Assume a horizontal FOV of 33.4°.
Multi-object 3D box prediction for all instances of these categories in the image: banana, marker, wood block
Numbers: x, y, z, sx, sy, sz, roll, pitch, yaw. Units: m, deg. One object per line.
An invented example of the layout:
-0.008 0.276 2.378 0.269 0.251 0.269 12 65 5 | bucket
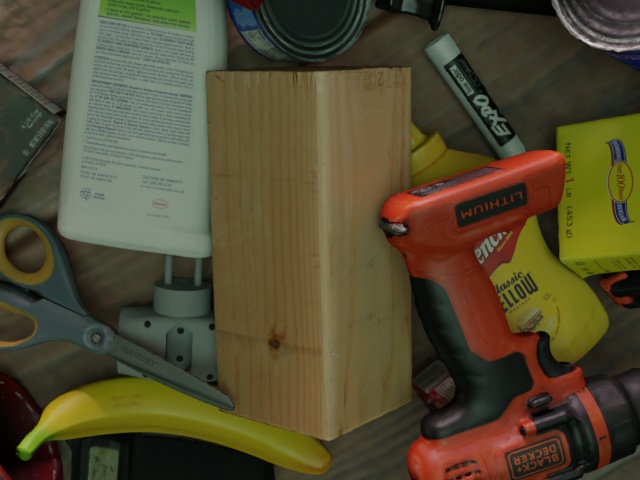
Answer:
-0.091 0.119 0.687 0.197 0.069 0.037 4 139 -12 | banana
0.108 -0.078 0.684 0.020 0.020 0.121 -36 101 3 | marker
-0.005 0.001 0.638 0.091 0.090 0.206 8 104 37 | wood block

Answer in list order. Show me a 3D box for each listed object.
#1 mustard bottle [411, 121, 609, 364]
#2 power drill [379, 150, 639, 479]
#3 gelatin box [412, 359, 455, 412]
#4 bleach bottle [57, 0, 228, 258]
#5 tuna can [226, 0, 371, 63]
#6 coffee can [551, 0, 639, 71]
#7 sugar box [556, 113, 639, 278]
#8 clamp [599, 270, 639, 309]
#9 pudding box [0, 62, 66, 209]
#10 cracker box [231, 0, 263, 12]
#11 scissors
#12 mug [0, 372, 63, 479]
0.097 0.004 0.679 0.096 0.058 0.191 -35 101 -2 | mustard bottle
0.122 0.048 0.607 0.184 0.057 0.187 -17 98 -10 | power drill
0.098 0.121 0.685 0.030 0.089 0.073 -36 102 -7 | gelatin box
-0.094 -0.121 0.640 0.102 0.068 0.251 8 98 -7 | bleach bottle
-0.013 -0.148 0.635 0.085 0.034 0.086 -4 98 -35 | tuna can
0.209 -0.139 0.603 0.140 0.103 0.103 10 103 -48 | coffee can
0.231 -0.034 0.629 0.177 0.048 0.093 -9 71 32 | sugar box
0.257 -0.010 0.664 0.039 0.120 0.171 38 101 -30 | clamp
-0.224 -0.060 0.653 0.090 0.039 0.113 38 96 -9 | pudding box
-0.100 -0.241 0.568 0.214 0.072 0.164 25 91 14 | cracker box
-0.138 0.040 0.656 0.202 0.016 0.096 9 89 16 | scissors
-0.216 0.147 0.677 0.081 0.093 0.117 -29 138 7 | mug
